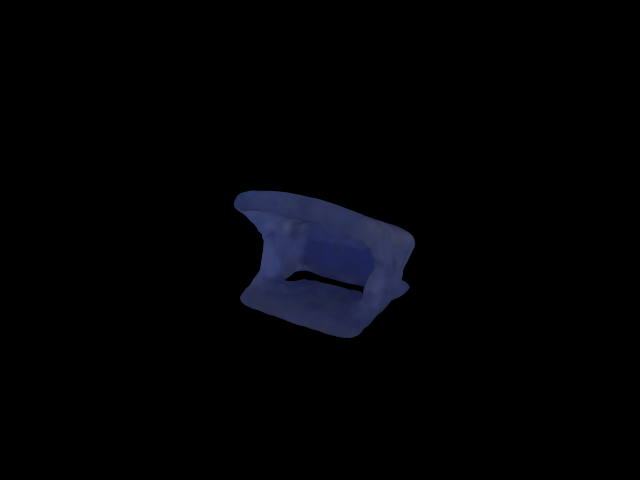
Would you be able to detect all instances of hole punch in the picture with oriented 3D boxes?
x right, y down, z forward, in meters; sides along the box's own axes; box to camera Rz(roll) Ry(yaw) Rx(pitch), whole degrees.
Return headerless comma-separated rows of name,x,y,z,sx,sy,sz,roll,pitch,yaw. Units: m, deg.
hole punch,0.004,0.001,0.400,0.108,0.091,0.101,13,26,29
